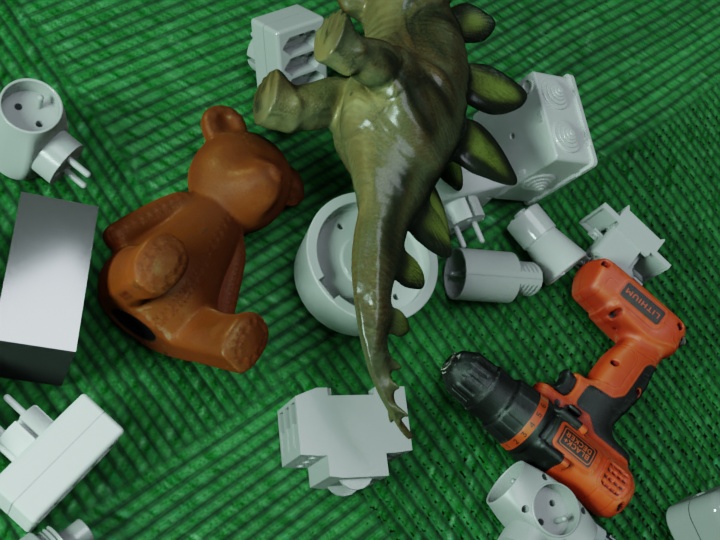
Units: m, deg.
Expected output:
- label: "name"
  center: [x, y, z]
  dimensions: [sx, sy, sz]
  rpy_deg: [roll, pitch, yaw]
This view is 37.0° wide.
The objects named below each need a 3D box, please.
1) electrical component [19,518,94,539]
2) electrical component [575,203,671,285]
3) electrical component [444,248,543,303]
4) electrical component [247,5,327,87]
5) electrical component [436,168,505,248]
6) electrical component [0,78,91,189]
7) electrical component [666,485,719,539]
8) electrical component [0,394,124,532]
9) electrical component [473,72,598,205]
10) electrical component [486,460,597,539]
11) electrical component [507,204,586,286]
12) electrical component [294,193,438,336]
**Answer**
- label: "electrical component"
  center: [-0.202, 0.187, 0.695]
  dimensions: [0.062, 0.043, 0.043]
  rpy_deg: [-37, 86, -31]
- label: "electrical component"
  center: [0.229, -0.015, 0.956]
  dimensions: [0.081, 0.042, 0.064]
  rpy_deg: [43, 61, 0]
- label: "electrical component"
  center: [0.116, 0.006, 0.900]
  dimensions: [0.081, 0.043, 0.043]
  rpy_deg: [4, 68, -21]
- label: "electrical component"
  center: [-0.068, -0.175, 0.888]
  dimensions: [0.047, 0.083, 0.076]
  rpy_deg: [-26, 42, -29]
- label: "electrical component"
  center: [0.082, -0.055, 0.909]
  dimensions: [0.083, 0.047, 0.075]
  rpy_deg: [-15, 75, -26]
- label: "electrical component"
  center: [-0.228, -0.089, 0.779]
  dimensions: [0.079, 0.077, 0.044]
  rpy_deg: [40, 60, -4]
- label: "electrical component"
  center: [0.301, 0.224, 0.869]
  dimensions: [0.054, 0.059, 0.095]
  rpy_deg: [-11, 72, -45]
- label: "electrical component"
  center: [-0.216, 0.116, 0.716]
  dimensions: [0.076, 0.047, 0.083]
  rpy_deg: [43, 60, -1]
- label: "electrical component"
  center: [0.149, -0.114, 0.932]
  dimensions: [0.048, 0.100, 0.099]
  rpy_deg: [2, 68, -36]
- label: "electrical component"
  center: [0.131, 0.201, 0.825]
  dimensions: [0.077, 0.044, 0.079]
  rpy_deg: [41, 60, -2]
- label: "electrical component"
  center: [0.159, -0.025, 0.932]
  dimensions: [0.044, 0.044, 0.065]
  rpy_deg: [-33, 79, -30]
- label: "electrical component"
  center: [0.000, 0.000, 0.845]
  dimensions: [0.108, 0.060, 0.108]
  rpy_deg: [9, 65, -19]
